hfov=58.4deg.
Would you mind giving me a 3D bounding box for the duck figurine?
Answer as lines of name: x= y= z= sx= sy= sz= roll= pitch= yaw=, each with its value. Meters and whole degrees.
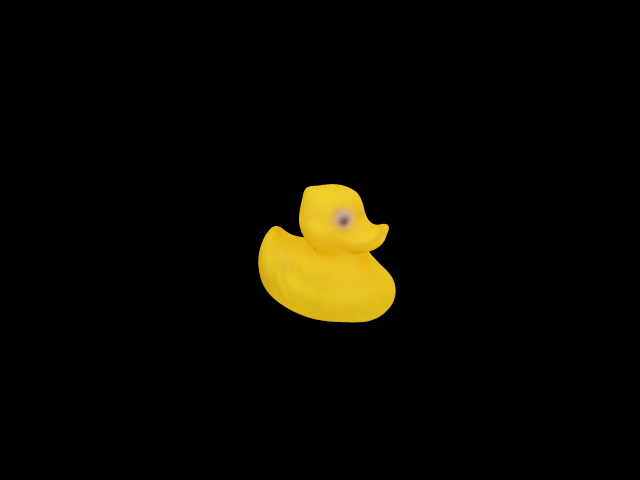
duck figurine: x=0.004 y=0.001 z=0.400 sx=0.104 sy=0.086 sz=0.078 roll=16 pitch=32 yaw=27
